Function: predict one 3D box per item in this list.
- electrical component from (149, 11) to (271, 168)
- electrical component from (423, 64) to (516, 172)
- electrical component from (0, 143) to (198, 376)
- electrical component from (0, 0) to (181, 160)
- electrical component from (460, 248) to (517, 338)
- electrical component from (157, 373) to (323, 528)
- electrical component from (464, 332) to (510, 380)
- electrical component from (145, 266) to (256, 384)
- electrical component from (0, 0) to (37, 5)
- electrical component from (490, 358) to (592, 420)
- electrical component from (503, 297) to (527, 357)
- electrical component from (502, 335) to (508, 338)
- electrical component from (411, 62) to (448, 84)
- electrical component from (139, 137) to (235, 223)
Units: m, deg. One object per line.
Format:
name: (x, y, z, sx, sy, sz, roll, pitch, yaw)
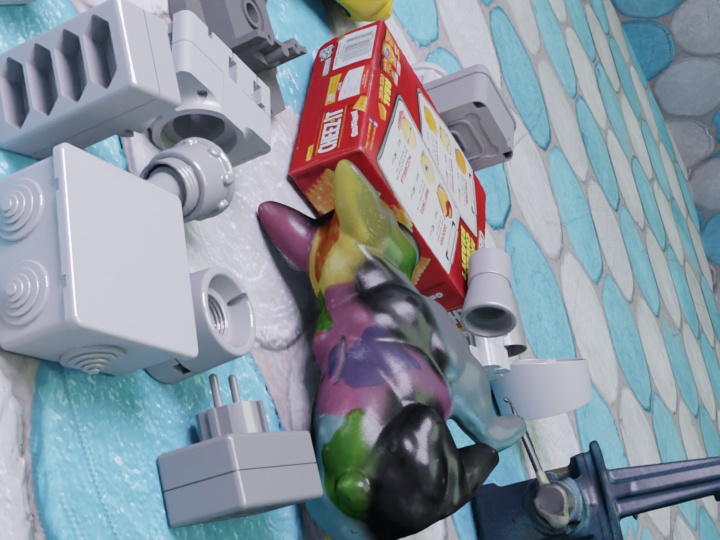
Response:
electrical component: (-0.097, -0.101, 0.650, 0.089, 0.050, 0.055, 41, 37, -49)
electrical component: (0.079, -0.130, 0.984, 0.078, 0.113, 0.057, 53, 32, -37)
electrical component: (-0.126, 0.000, 0.510, 0.100, 0.048, 0.099, 27, 49, -59)
electrical component: (-0.125, -0.088, 0.535, 0.076, 0.083, 0.047, 14, 60, -63)
electrical component: (0.102, 0.015, 0.849, 0.044, 0.044, 0.065, 51, 34, -39)
electrical component: (-0.066, 0.092, 0.576, 0.083, 0.047, 0.075, 14, 59, -63)
electrical component: (0.098, 0.064, 0.952, 0.078, 0.058, 0.057, 26, 52, -59)
electrical component: (-0.088, 0.028, 0.575, 0.055, 0.047, 0.055, 47, 33, -44)
electrical component: (-0.170, -0.185, 0.555, 0.083, 0.047, 0.076, 68, 23, -7)
electrical component: (0.174, 0.107, 1.040, 0.099, 0.099, 0.064, -26, 103, -67)
electrical component: (0.137, 0.044, 1.071, 0.043, 0.043, 0.081, 31, 46, -57)
electrical component: (0.117, 0.049, 1.017, 0.066, 0.047, 0.076, -11, 84, -67)
electrical component: (0.061, -0.163, 1.040, 0.078, 0.058, 0.057, 52, 33, -38)
electrical component: (-0.104, -0.047, 0.604, 0.062, 0.048, 0.048, -32, 103, -59)
